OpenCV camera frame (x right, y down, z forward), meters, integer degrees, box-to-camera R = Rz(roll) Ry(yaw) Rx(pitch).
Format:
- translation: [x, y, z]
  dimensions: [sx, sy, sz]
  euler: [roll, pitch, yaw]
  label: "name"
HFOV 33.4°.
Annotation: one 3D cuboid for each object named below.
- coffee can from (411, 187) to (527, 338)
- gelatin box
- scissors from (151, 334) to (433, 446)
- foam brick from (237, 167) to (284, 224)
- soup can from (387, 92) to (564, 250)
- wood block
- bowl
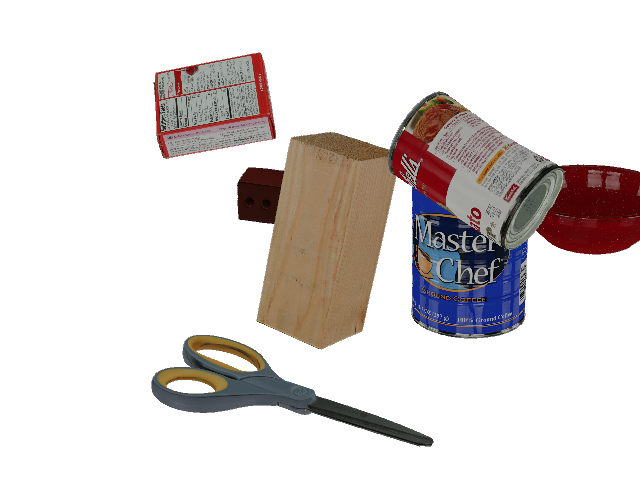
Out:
- translation: [0.130, 0.000, 0.933]
  dimensions: [0.103, 0.140, 0.103]
  euler: [-2, 22, 1]
  label: "coffee can"
- translation: [-0.083, -0.104, 0.824]
  dimensions: [0.089, 0.073, 0.030]
  euler: [-11, -41, 1]
  label: "gelatin box"
- translation: [-0.032, 0.111, 0.720]
  dimensions: [0.202, 0.016, 0.096]
  euler: [23, 30, 37]
  label: "scissors"
- translation: [-0.061, -0.055, 1.339]
  dimensions: [0.078, 0.053, 0.051]
  euler: [7, 29, 11]
  label: "foam brick"
- translation: [0.106, -0.048, 0.732]
  dimensions: [0.102, 0.068, 0.068]
  euler: [37, 18, 25]
  label: "soup can"
- translation: [0.007, -0.003, 1.141]
  dimensions: [0.090, 0.206, 0.090]
  euler: [21, 20, 28]
  label: "wood block"
- translation: [0.280, -0.028, 1.106]
  dimensions: [0.162, 0.055, 0.162]
  euler: [-2, 23, 1]
  label: "bowl"
